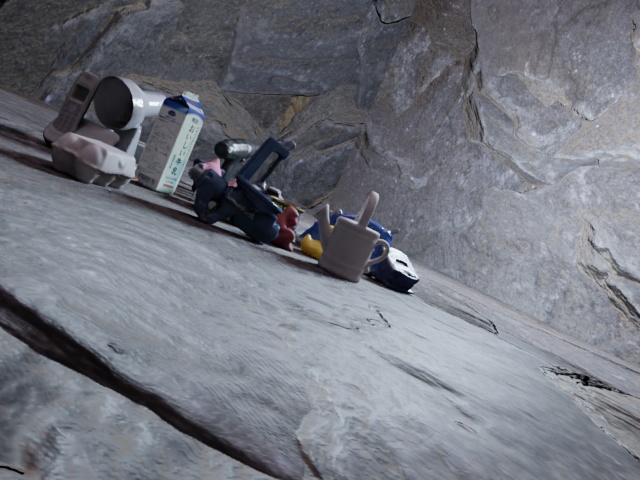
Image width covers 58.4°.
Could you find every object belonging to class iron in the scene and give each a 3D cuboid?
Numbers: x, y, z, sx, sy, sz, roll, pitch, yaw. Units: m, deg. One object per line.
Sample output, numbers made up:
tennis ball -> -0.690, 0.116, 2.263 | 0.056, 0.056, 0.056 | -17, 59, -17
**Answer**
iron -> 0.079, -0.009, 1.501 | 0.258, 0.141, 0.118 | 23, 5, -8

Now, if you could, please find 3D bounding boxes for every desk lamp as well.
desk lamp -> -0.458, -0.273, 1.383 | 0.117, 0.213, 0.204 | 25, 5, 17

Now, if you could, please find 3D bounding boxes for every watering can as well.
watering can -> 0.070, -0.018, 1.231 | 0.173, 0.194, 0.100 | 22, 5, -25

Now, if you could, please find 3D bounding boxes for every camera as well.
camera -> -0.175, -0.122, 1.784 | 0.143, 0.101, 0.137 | 23, 5, -2

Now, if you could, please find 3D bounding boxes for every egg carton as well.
egg carton -> -0.405, -0.141, 1.034 | 0.107, 0.069, 0.150 | 24, 5, 9

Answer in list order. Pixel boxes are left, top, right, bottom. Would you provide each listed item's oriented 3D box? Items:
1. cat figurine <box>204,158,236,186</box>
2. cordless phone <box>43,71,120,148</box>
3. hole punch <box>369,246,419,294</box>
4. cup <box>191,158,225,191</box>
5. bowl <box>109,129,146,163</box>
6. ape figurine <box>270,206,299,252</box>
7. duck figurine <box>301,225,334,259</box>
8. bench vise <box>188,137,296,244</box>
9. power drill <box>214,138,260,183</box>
cat figurine -> -0.290, -0.165, 1.586 | 0.128, 0.118, 0.067 | 21, 5, -28
cordless phone -> -0.508, -0.270, 1.266 | 0.147, 0.185, 0.094 | 24, 5, -1
hole punch -> 0.194, 0.075, 1.436 | 0.109, 0.091, 0.100 | 20, 6, -35
cup -> -0.342, -0.182, 1.663 | 0.117, 0.095, 0.092 | 27, 6, 36
bowl -> -0.513, -0.239, 1.579 | 0.167, 0.075, 0.167 | 24, 5, -2
ape figurine -> -0.077, -0.030, 1.275 | 0.076, 0.092, 0.078 | 24, 5, 3
duck figurine -> 0.012, 0.005, 1.359 | 0.104, 0.086, 0.077 | 23, 5, -5
bench vise -> -0.145, -0.119, 1.147 | 0.208, 0.220, 0.121 | 20, 6, -37
power drill -> -0.283, -0.234, 1.848 | 0.075, 0.208, 0.230 | 25, 5, 15
